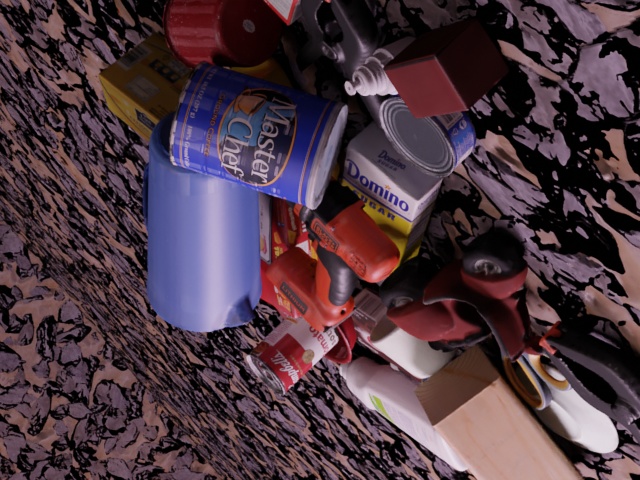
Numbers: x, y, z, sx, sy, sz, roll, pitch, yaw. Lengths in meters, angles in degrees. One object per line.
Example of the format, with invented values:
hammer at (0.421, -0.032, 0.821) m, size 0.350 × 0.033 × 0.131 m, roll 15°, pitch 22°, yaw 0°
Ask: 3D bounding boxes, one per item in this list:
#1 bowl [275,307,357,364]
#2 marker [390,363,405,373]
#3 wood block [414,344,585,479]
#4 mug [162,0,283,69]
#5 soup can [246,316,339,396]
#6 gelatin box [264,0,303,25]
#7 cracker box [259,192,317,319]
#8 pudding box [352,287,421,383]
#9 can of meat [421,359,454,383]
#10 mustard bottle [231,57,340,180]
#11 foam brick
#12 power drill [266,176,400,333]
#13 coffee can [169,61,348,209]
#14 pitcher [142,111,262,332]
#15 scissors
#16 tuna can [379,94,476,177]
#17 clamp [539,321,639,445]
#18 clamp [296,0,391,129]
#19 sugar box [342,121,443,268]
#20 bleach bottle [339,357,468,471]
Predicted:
bowl at (0.000, 0.087, 1.416) m, size 0.162 × 0.055 × 0.162 m, roll 40°, pitch 158°, yaw 19°
marker at (0.133, 0.169, 1.356) m, size 0.121 × 0.020 × 0.020 m, roll 14°, pitch 142°, yaw 55°
wood block at (0.206, 0.227, 1.167) m, size 0.206 × 0.090 × 0.091 m, roll 51°, pitch -174°, yaw -19°
mug at (-0.089, -0.218, 1.016) m, size 0.082 × 0.093 × 0.117 m, roll 14°, pitch 105°, yaw 48°
soup can at (-0.034, 0.137, 1.345) m, size 0.068 × 0.102 × 0.068 m, roll 40°, pitch 158°, yaw 20°
gelatin box at (-0.036, -0.242, 0.933) m, size 0.073 × 0.030 × 0.089 m, roll 46°, pitch 159°, yaw 7°
cracker box at (-0.077, -0.023, 1.295) m, size 0.214 × 0.072 × 0.164 m, roll 27°, pitch 132°, yaw 44°
pudding box at (0.092, 0.119, 1.315) m, size 0.114 × 0.039 × 0.090 m, roll 34°, pitch 156°, yaw 30°
can of meat at (0.176, 0.188, 1.255) m, size 0.102 × 0.057 × 0.084 m, roll 54°, pitch 161°, yaw -16°
mustard bottle at (-0.030, -0.102, 1.130) m, size 0.096 × 0.058 × 0.191 m, roll 16°, pitch 143°, yaw 58°
foam brick at (0.098, -0.133, 0.835) m, size 0.051 × 0.053 × 0.078 m, roll 54°, pitch 159°, yaw -17°
power drill at (-0.007, 0.001, 1.106) m, size 0.184 × 0.057 × 0.188 m, roll 48°, pitch 153°, yaw 17°
coffee can at (-0.056, -0.098, 0.991) m, size 0.140 × 0.102 × 0.103 m, roll 18°, pitch 154°, yaw 7°
pitcher at (-0.133, -0.029, 1.155) m, size 0.149 × 0.145 × 0.243 m, roll 6°, pitch 137°, yaw 0°
scissors at (0.194, 0.086, 1.088) m, size 0.096 × 0.016 × 0.202 m, roll -15°, pitch 108°, yaw 54°
tuna can at (0.094, -0.098, 0.931) m, size 0.086 × 0.033 × 0.086 m, roll 40°, pitch 158°, yaw 19°
clamp at (0.296, 0.149, 0.980) m, size 0.210 × 0.036 × 0.165 m, roll 43°, pitch 158°, yaw 9°
clamp at (0.026, -0.167, 0.936) m, size 0.120 × 0.039 × 0.171 m, roll 35°, pitch 164°, yaw 12°
sugar box at (0.065, -0.035, 1.084) m, size 0.093 × 0.048 × 0.176 m, roll 41°, pitch 159°, yaw 17°
bleach bottle at (0.109, 0.211, 1.419) m, size 0.251 × 0.068 × 0.102 m, roll 26°, pitch 149°, yaw 49°
